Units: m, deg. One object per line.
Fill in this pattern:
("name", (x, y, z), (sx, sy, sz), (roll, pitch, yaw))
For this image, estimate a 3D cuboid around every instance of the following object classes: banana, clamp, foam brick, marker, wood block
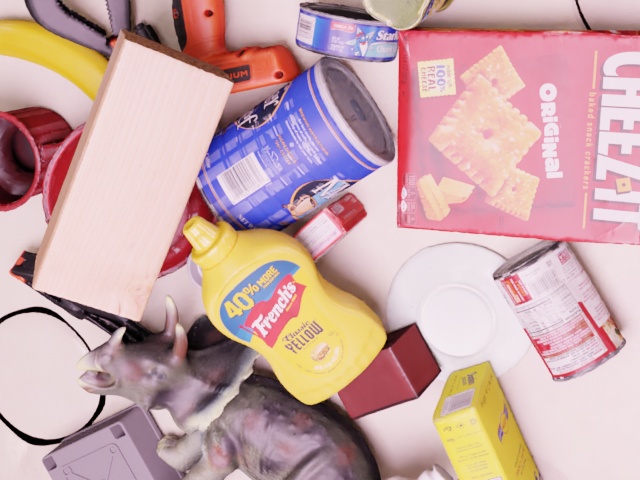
("banana", (-0.235, -0.156, 0.981), (0.198, 0.037, 0.070), (37, 111, 6))
("clamp", (-0.221, -0.251, 0.916), (0.164, 0.036, 0.210), (-37, 117, 9))
("foam brick", (0.056, 0.115, 0.935), (0.078, 0.052, 0.051), (-27, 96, 37))
("marker", (-0.129, -0.143, 0.959), (0.020, 0.020, 0.121), (-34, 91, 22))
("clamp", (-0.218, 0.062, 1.016), (0.172, 0.039, 0.120), (24, 152, 29))
("wood block", (-0.152, -0.054, 0.859), (0.090, 0.090, 0.206), (19, 101, -17))

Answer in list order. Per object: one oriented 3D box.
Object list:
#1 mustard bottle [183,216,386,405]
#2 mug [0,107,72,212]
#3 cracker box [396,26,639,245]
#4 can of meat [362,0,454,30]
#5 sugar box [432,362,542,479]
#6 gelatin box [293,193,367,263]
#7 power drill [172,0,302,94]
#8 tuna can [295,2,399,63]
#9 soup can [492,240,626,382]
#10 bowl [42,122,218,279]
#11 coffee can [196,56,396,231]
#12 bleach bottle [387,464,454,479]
("mustard bottle", (-0.039, 0.047, 0.872), (0.096, 0.058, 0.191), (-41, 115, 11))
("mug", (-0.268, -0.081, 0.987), (0.117, 0.081, 0.093), (-9, 100, 20))
("cracker box", (0.169, -0.085, 0.848), (0.214, 0.072, 0.164), (5, 105, 16))
("can of meat", (0.082, -0.218, 0.826), (0.057, 0.083, 0.102), (31, 123, 8))
("sugar box", (0.155, 0.203, 0.906), (0.048, 0.093, 0.176), (-24, 100, 23))
("gelatin box", (-0.006, 0.001, 0.925), (0.089, 0.073, 0.030), (-42, 88, 22))
("power drill", (-0.072, -0.220, 0.903), (0.185, 0.057, 0.187), (-10, 98, 22))
("tuna can", (0.023, -0.169, 0.867), (0.086, 0.086, 0.034), (14, 109, 14))
("soup can", (0.195, 0.056, 0.876), (0.069, 0.068, 0.102), (-31, 92, 22))
("bowl", (-0.163, -0.032, 0.942), (0.162, 0.055, 0.162), (-3, 107, -12))
("coffee can", (-0.022, -0.073, 0.897), (0.140, 0.102, 0.103), (-32, 92, 22))
("bleach bottle", (0.029, 0.292, 0.900), (0.102, 0.068, 0.251), (40, 100, -10))
